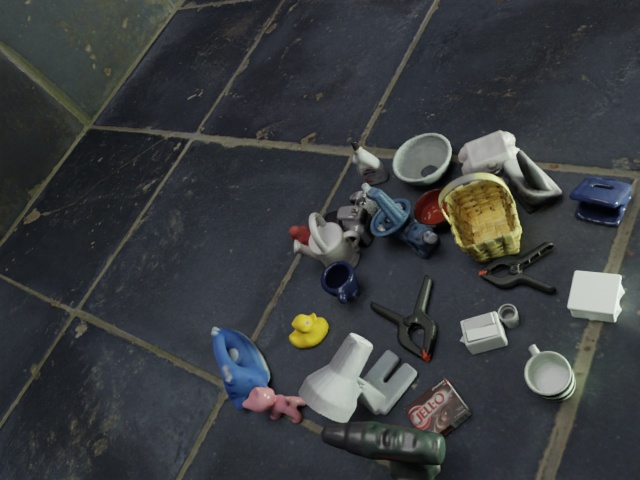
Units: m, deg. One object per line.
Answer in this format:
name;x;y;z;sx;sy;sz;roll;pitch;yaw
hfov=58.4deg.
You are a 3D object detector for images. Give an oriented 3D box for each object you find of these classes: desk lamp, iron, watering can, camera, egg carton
desk lamp;0.078;0.300;1.227;0.203;0.214;0.117;-50;46;-8
iron;-0.231;0.300;1.476;0.118;0.142;0.257;-38;46;4
watering can;0.014;0.007;1.496;0.173;0.195;0.100;-33;46;8
camera;0.081;-0.065;1.571;0.136;0.101;0.143;1;59;33
egg carton;0.435;-0.216;1.475;0.150;0.070;0.107;-20;49;19

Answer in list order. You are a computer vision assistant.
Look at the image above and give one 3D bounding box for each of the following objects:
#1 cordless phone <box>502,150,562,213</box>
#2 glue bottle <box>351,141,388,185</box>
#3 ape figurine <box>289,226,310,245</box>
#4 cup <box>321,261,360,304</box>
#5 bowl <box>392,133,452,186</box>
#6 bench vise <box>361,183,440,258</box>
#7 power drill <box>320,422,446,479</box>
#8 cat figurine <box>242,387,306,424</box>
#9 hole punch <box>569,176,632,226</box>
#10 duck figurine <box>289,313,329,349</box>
cordless phone;0.478;-0.165;1.329;0.094;0.186;0.147;-35;46;6
glue bottle;0.126;-0.219;1.603;0.078;0.174;0.037;-16;51;23
ape figurine;-0.055;-0.010;1.624;0.075;0.092;0.078;17;69;40
cup;0.063;0.123;1.449;0.091;0.095;0.117;-25;48;16
bowl;0.286;-0.206;1.559;0.167;0.075;0.167;-17;51;22
bench vise;0.198;-0.062;1.410;0.206;0.220;0.121;8;63;37
power drill;0.141;0.409;1.110;0.228;0.209;0.075;-7;55;29
cat figurine;-0.113;0.383;1.357;0.127;0.118;0.067;-6;56;30
hole punch;0.615;-0.098;1.258;0.108;0.091;0.101;19;70;40
duck figurine;-0.040;0.223;1.449;0.104;0.086;0.077;-33;46;8
